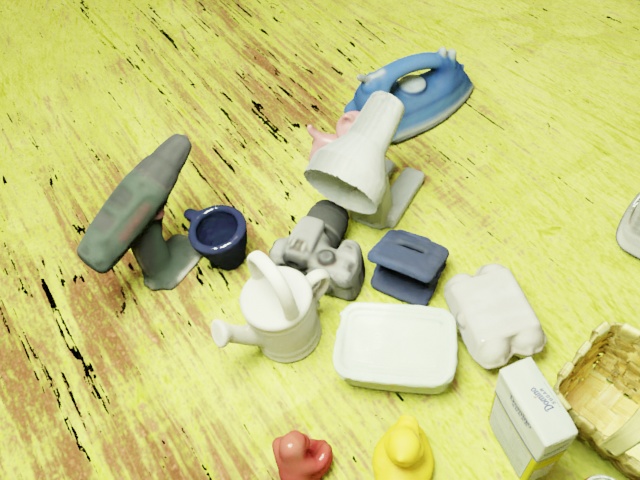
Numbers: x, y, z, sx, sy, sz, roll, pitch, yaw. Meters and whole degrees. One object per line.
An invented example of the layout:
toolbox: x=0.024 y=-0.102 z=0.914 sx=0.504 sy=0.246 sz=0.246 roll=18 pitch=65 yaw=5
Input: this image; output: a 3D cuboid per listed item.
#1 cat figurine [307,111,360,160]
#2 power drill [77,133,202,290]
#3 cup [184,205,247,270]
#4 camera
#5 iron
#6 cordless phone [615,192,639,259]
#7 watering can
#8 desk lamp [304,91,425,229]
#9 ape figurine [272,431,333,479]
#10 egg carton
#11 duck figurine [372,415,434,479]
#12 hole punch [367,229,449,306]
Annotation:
cat figurine: x=0.039 y=-0.185 z=1.005 sx=0.127 sy=0.118 sz=0.067 roll=1 pitch=56 yaw=8
power drill: x=-0.254 y=-0.024 z=0.878 sx=0.075 sy=0.209 sz=0.230 roll=26 pitch=63 yaw=23
cup: x=-0.165 y=0.000 z=0.919 sx=0.117 sy=0.095 sz=0.092 roll=27 pitch=63 yaw=24
camera: x=0.008 y=0.003 z=0.890 sx=0.143 sy=0.101 sz=0.137 roll=16 pitch=59 yaw=18
iron: x=0.173 y=-0.284 z=1.041 sx=0.258 sy=0.142 sz=0.118 roll=-25 pitch=56 yaw=-10
cordless phone: x=0.514 y=-0.037 z=0.798 sx=0.147 sy=0.185 sz=0.094 roll=28 pitch=64 yaw=24
watering can: x=-0.063 y=0.091 z=0.782 sx=0.100 sy=0.194 sz=0.173 roll=26 pitch=63 yaw=23
desk lamp: x=0.076 y=-0.110 z=0.890 sx=0.117 sy=0.214 sz=0.203 roll=23 pitch=62 yaw=22
ape figurine: x=-0.027 y=0.268 z=0.718 sx=0.077 sy=0.092 sz=0.076 roll=23 pitch=62 yaw=22
egg carton: x=0.242 y=0.105 z=0.807 sx=0.107 sy=0.069 sz=0.150 roll=-17 pitch=55 yaw=-4
duck figurine: x=0.102 y=0.266 z=0.705 sx=0.077 sy=0.086 sz=0.104 roll=9 pitch=57 yaw=14
hole punch: x=0.132 y=0.029 z=0.861 sx=0.108 sy=0.091 sz=0.101 roll=20 pitch=61 yaw=20
